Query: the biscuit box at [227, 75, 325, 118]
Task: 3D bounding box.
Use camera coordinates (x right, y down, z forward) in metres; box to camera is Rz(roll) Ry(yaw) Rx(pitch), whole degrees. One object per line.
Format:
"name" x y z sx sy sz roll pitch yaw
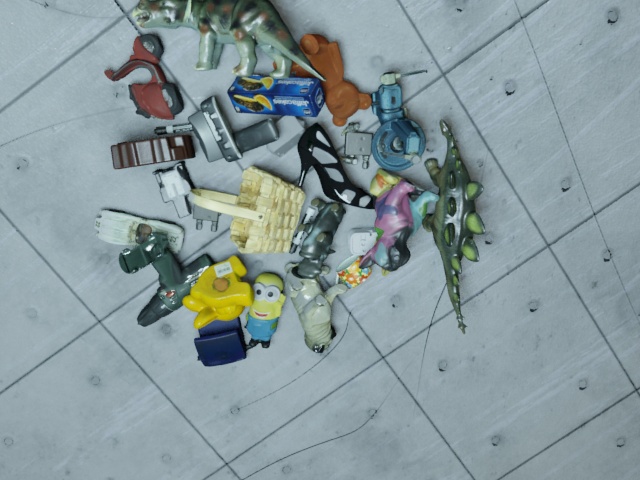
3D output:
"biscuit box" -0.092 -0.303 1.130 0.203 0.059 0.062 9 146 23

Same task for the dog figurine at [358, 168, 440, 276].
"dog figurine" 0.151 -0.032 1.190 0.108 0.192 0.219 20 102 -34

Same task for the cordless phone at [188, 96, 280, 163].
"cordless phone" -0.176 -0.245 1.133 0.184 0.089 0.146 -10 110 40

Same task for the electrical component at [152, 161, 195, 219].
"electrical component" -0.322 -0.113 1.218 0.075 0.048 0.119 -22 104 1

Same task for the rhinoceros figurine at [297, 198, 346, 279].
"rhinoceros figurine" -0.003 -0.004 1.231 0.073 0.112 0.190 16 74 22

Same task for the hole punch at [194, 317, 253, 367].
"hole punch" -0.238 0.252 1.292 0.142 0.092 0.115 -13 108 -5

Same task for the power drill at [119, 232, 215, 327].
"power drill" -0.359 0.090 1.207 0.232 0.086 0.207 -33 136 -3

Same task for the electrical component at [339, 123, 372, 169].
"electrical component" 0.082 -0.215 1.226 0.078 0.045 0.102 8 103 -4

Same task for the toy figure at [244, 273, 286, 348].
"toy figure" -0.135 0.165 1.283 0.082 0.089 0.180 1 113 -18

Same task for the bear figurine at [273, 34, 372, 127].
"bear figurine" 0.011 -0.335 1.156 0.120 0.132 0.195 -25 102 33

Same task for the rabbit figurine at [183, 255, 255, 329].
"rabbit figurine" -0.223 0.142 1.230 0.162 0.173 0.122 -29 65 -12

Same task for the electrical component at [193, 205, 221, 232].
"electrical component" -0.261 -0.066 1.247 0.063 0.021 0.094 6 102 -6

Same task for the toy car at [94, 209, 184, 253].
"toy car" -0.413 -0.019 1.228 0.202 0.056 0.073 12 102 -8

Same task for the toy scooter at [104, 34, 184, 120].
"toy scooter" -0.380 -0.334 1.148 0.135 0.075 0.183 -19 101 0

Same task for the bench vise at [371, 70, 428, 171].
"bench vise" 0.170 -0.234 1.140 0.129 0.241 0.223 0 119 -8

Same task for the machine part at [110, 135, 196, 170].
"machine part" -0.352 -0.188 1.138 0.179 0.179 0.056 -8 101 -3

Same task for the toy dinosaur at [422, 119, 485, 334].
"toy dinosaur" 0.299 -0.033 1.209 0.105 0.198 0.470 -7 102 1

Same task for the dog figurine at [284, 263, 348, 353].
"dog figurine" -0.032 0.164 1.292 0.121 0.172 0.190 -15 136 -34

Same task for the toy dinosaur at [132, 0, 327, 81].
"toy dinosaur" -0.163 -0.426 1.067 0.405 0.131 0.192 11 113 17

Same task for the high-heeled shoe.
"high-heeled shoe" 0.050 -0.160 1.210 0.248 0.086 0.145 16 95 -33
